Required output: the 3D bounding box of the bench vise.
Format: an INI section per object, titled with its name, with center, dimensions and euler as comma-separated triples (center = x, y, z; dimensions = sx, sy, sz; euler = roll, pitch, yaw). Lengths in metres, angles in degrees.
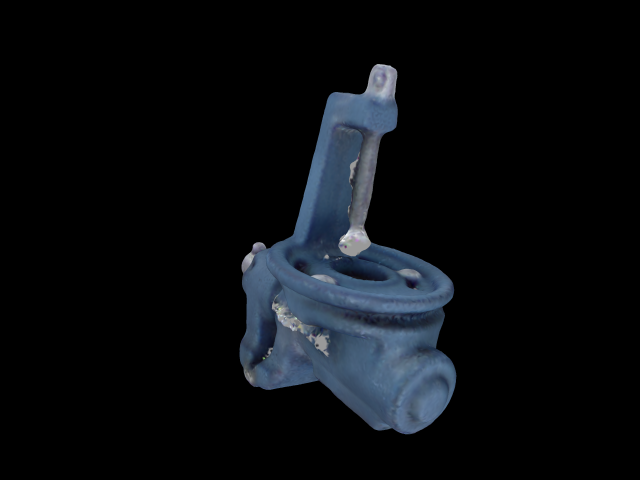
[bench vise]
center = -0.004, 0.002, 0.390
dimensions = 0.206, 0.220, 0.122
euler = 2, 3, 37
